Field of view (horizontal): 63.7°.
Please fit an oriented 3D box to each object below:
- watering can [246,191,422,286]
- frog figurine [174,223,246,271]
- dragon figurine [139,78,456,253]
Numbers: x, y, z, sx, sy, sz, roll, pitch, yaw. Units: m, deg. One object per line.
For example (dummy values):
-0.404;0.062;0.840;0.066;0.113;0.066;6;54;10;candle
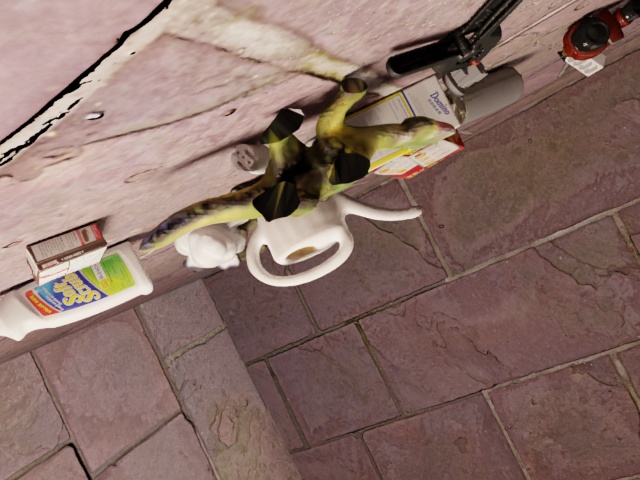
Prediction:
0.003;-0.051;1.009;0.347;0.228;0.103;-27;-20;3;watering can
-0.213;-0.001;0.982;0.137;0.124;0.157;16;-19;0;frog figurine
-0.014;-0.075;0.683;0.409;0.123;0.241;-26;-12;6;dragon figurine
